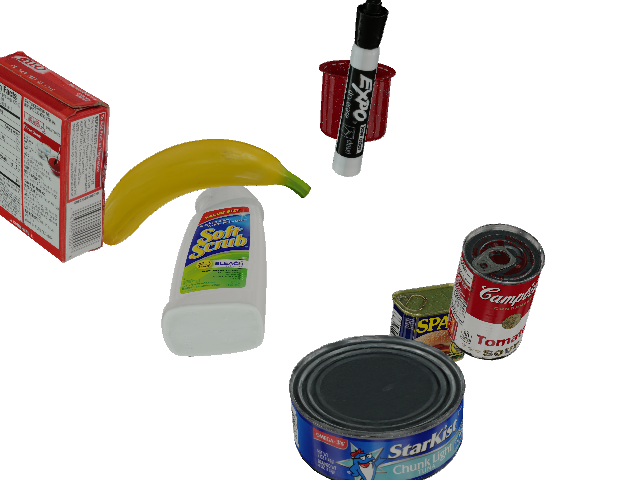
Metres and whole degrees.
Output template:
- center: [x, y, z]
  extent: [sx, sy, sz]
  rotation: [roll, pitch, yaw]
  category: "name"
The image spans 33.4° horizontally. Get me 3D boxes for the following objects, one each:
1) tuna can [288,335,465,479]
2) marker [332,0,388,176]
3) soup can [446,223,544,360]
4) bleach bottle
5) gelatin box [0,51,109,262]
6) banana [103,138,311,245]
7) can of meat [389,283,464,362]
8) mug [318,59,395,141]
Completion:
- center: [0.028, 0.083, 0.525]
  extent: [0.086, 0.034, 0.086]
  rotation: [-2, 26, 1]
  category: "tuna can"
- center: [0.024, -0.094, 0.663]
  extent: [0.020, 0.121, 0.020]
  rotation: [5, 38, -4]
  category: "marker"
- center: [0.147, 0.045, 0.910]
  extent: [0.068, 0.102, 0.068]
  rotation: [2, 45, -2]
  category: "soup can"
- center: [-0.109, 0.013, 1.124]
  extent: [0.102, 0.068, 0.251]
  rotation: [-4, 37, -1]
  category: "bleach bottle"
- center: [-0.145, -0.045, 0.561]
  extent: [0.073, 0.089, 0.030]
  rotation: [31, 38, 30]
  category: "gelatin box"
- center: [-0.107, -0.040, 0.829]
  extent: [0.198, 0.069, 0.037]
  rotation: [-11, 24, 29]
  category: "banana"
- center: [0.134, 0.107, 1.307]
  extent: [0.102, 0.084, 0.057]
  rotation: [-7, 30, -23]
  category: "can of meat"
- center: [0.048, -0.173, 1.307]
  extent: [0.093, 0.081, 0.117]
  rotation: [17, 26, 29]
  category: "mug"
